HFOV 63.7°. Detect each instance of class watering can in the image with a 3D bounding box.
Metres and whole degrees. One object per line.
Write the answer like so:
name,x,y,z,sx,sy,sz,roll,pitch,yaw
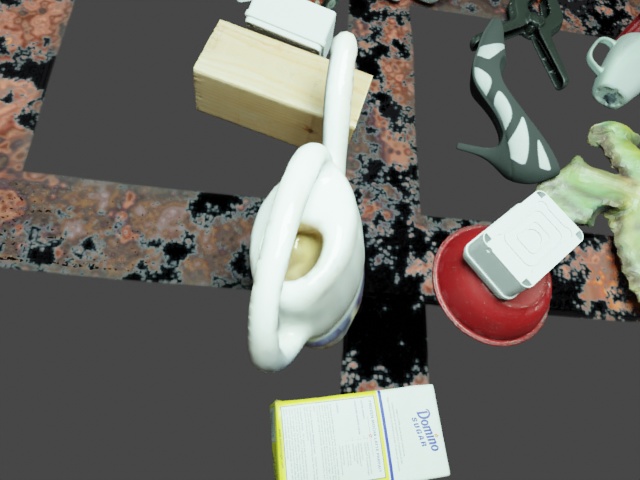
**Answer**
watering can,0.002,-0.027,0.542,0.104,0.220,0.354,10,64,13

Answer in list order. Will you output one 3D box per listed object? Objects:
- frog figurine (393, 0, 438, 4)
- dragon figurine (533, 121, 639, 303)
frog figurine,0.144,-0.433,0.826,0.158,0.123,0.138,-41,88,13
dragon figurine,0.404,-0.010,0.693,0.243,0.119,0.418,18,62,16
